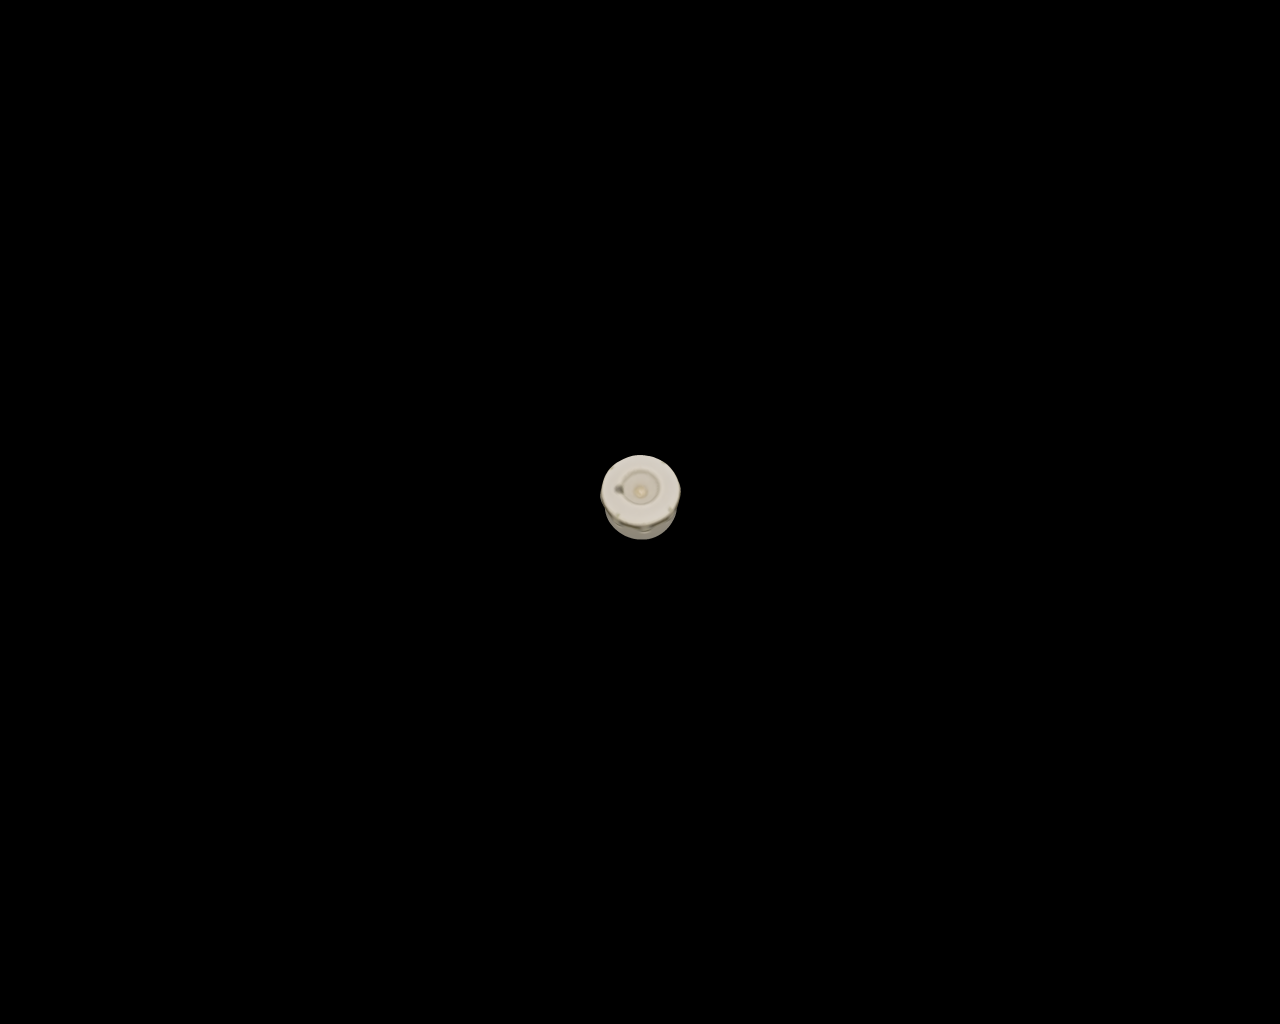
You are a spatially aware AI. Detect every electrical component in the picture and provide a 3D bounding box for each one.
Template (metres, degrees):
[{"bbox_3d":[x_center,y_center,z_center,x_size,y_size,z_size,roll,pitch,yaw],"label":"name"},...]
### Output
[{"bbox_3d":[0.001,-0.003,0.650,0.048,0.048,0.062,0,-24,0],"label":"electrical component"}]
